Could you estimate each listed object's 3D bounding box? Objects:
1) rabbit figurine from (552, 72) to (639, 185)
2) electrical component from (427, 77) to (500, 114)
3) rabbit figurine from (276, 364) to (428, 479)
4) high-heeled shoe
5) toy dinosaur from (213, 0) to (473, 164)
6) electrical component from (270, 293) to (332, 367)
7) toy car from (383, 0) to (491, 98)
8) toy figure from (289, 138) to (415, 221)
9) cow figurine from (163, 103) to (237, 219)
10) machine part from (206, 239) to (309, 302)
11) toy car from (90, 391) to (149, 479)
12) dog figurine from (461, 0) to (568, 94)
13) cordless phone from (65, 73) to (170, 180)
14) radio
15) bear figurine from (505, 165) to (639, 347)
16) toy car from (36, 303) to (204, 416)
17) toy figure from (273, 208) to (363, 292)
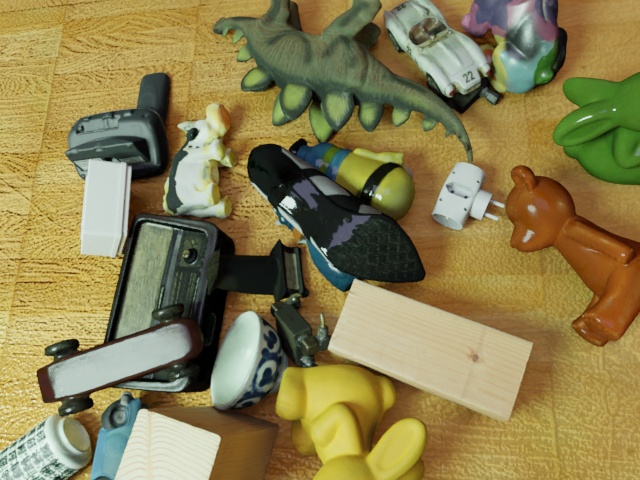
[{"bbox_3d":[0.361,-0.147,0.623,0.159,0.170,0.121,13,76,13],"label":"rabbit figurine"},{"bbox_3d":[0.201,-0.209,0.750,0.094,0.021,0.063,42,86,18],"label":"electrical component"},{"bbox_3d":[0.032,0.231,0.577,0.162,0.121,0.173,0,36,4],"label":"rabbit figurine"},{"bbox_3d":[0.016,-0.032,0.670,0.248,0.145,0.086,35,98,-20],"label":"high-heeled shoe"},{"bbox_3d":[0.016,-0.240,0.758,0.472,0.105,0.198,24,87,26],"label":"toy dinosaur"},{"bbox_3d":[-0.023,0.113,0.667,0.045,0.078,0.102,-25,34,-22],"label":"electrical component"},{"bbox_3d":[0.157,-0.269,0.743,0.073,0.056,0.202,-29,55,2],"label":"toy car"},{"bbox_3d":[0.037,-0.077,0.710,0.180,0.082,0.089,21,52,13],"label":"toy figure"},{"bbox_3d":[-0.175,-0.114,0.776,0.098,0.068,0.167,-4,72,16],"label":"cow figurine"},{"bbox_3d":[-0.080,0.040,0.692,0.139,0.039,0.084,1,74,-33],"label":"machine part"},{"bbox_3d":[-0.222,0.274,0.658,0.103,0.109,0.161,9,63,-10],"label":"toy car"},{"bbox_3d":[0.260,-0.312,0.658,0.108,0.219,0.191,-14,71,-6],"label":"dog figurine"},{"bbox_3d":[-0.301,-0.183,0.823,0.147,0.088,0.184,-6,62,10],"label":"cordless phone"},{"bbox_3d":[-0.198,0.085,0.714,0.131,0.073,0.229,5,77,14],"label":"radio"},{"bbox_3d":[0.281,0.012,0.620,0.196,0.120,0.132,36,87,20],"label":"bear figurine"},{"bbox_3d":[-0.235,0.142,0.641,0.202,0.053,0.089,-20,84,3],"label":"toy car"},{"bbox_3d":[-0.003,-0.001,0.706,0.154,0.058,0.064,50,120,13],"label":"toy figure"}]
